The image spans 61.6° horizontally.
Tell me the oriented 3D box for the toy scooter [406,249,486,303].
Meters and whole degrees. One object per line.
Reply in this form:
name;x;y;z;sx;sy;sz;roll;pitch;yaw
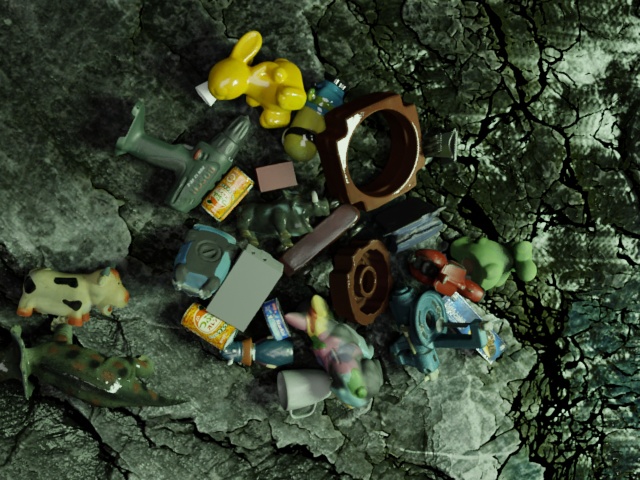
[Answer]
toy scooter;0.243;0.068;1.096;0.135;0.184;0.075;18;101;-51

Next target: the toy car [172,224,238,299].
toy car;-0.232;0.056;1.058;0.109;0.162;0.103;19;139;-9

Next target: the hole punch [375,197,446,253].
hole punch;0.191;-0.021;1.122;0.142;0.116;0.092;-23;110;-5

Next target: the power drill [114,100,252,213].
power drill;-0.271;-0.184;1.038;0.207;0.086;0.232;28;96;-20

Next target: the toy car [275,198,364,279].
toy car;-0.002;-0.003;1.118;0.202;0.053;0.089;-41;87;-1

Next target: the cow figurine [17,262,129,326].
cow figurine;-0.470;0.098;1.041;0.195;0.085;0.127;11;96;-6

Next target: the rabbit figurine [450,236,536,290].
rabbit figurine;0.391;0.037;1.156;0.170;0.159;0.121;-14;91;-23

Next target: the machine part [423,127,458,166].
machine part;0.254;-0.192;1.104;0.039;0.139;0.084;16;104;31

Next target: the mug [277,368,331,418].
mug;-0.030;0.326;1.152;0.107;0.081;0.109;-7;95;-18

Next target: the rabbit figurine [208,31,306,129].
rabbit figurine;-0.125;-0.302;1.004;0.173;0.122;0.162;-3;82;-24

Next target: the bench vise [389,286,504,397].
bench vise;0.243;0.197;1.099;0.129;0.241;0.223;-17;96;-47

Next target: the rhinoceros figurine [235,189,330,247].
rhinoceros figurine;-0.075;-0.046;1.076;0.190;0.073;0.112;-6;68;9

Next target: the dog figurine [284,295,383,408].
dog figurine;0.023;0.214;1.098;0.108;0.192;0.219;-35;117;9

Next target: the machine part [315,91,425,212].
machine part;0.100;-0.175;1.057;0.201;0.087;0.200;-30;121;-23

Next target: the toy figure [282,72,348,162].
toy figure;-0.011;-0.241;1.061;0.082;0.089;0.180;33;95;-6

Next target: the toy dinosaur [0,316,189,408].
toy dinosaur;-0.439;0.256;1.014;0.405;0.192;0.131;21;97;-11

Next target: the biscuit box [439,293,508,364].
biscuit box;0.327;0.184;1.199;0.059;0.063;0.202;-46;104;-2

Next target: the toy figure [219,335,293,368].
toy figure;-0.133;0.236;1.131;0.154;0.064;0.057;1;136;-5

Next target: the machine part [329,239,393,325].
machine part;0.085;0.084;1.100;0.179;0.056;0.179;-2;92;-53
